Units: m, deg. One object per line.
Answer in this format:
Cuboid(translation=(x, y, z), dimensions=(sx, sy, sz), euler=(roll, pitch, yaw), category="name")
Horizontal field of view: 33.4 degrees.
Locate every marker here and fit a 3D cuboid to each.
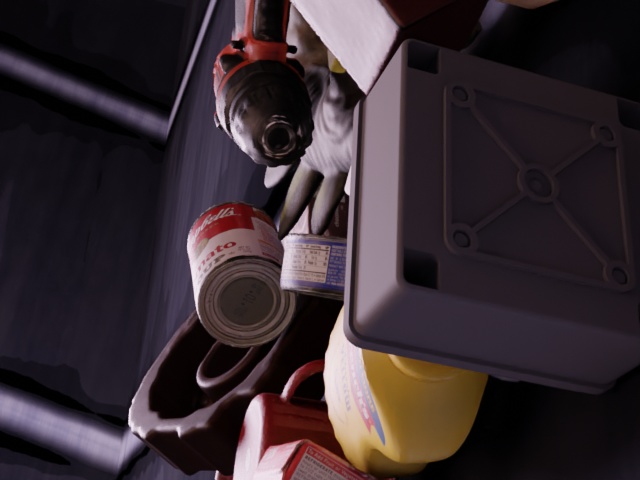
Cuboid(translation=(0.089, 0.030, 0.476), dimensions=(0.020, 0.020, 0.121), euler=(-143, 65, -76), category="marker")

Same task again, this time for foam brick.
Cuboid(translation=(0.024, -0.108, 0.433), dimensions=(0.078, 0.053, 0.051), euler=(54, 156, 16), category="foam brick")

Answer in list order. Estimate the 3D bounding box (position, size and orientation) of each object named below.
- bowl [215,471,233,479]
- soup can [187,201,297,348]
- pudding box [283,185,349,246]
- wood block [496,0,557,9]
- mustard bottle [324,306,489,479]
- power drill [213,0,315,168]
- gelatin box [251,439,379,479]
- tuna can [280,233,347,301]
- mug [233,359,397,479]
Cuboid(translation=(-0.041, 0.192, 0.816), dimensions=(0.162, 0.055, 0.162), euler=(-169, 90, -77), category="bowl")
Cuboid(translation=(-0.055, 0.022, 0.734), dimensions=(0.102, 0.068, 0.068), euler=(-113, 36, -66), category="soup can")
Cuboid(translation=(-0.006, 0.001, 0.863), dimensions=(0.090, 0.039, 0.113), euler=(117, 160, -51), category="pudding box")
Cuboid(translation=(0.101, -0.162, 0.437), dimensions=(0.206, 0.090, 0.091), euler=(-161, 81, -77), category="wood block")
Cuboid(translation=(0.040, 0.058, 0.503), dimensions=(0.192, 0.058, 0.096), euler=(110, 156, -72), category="mustard bottle")
Cuboid(translation=(-0.028, -0.144, 0.590), dimensions=(0.184, 0.057, 0.188), euler=(-119, 35, -68), category="power drill")
Cuboid(translation=(0.012, 0.138, 0.558), dimensions=(0.030, 0.089, 0.073), euler=(-59, 6, -20), category="gelatin box")
Cuboid(translation=(0.020, 0.019, 0.637), dimensions=(0.086, 0.086, 0.034), euler=(169, 110, -76), category="tuna can")
Cuboid(translation=(-0.003, 0.128, 0.649), dimensions=(0.093, 0.081, 0.117), euler=(-120, 43, -71), category="mug")
